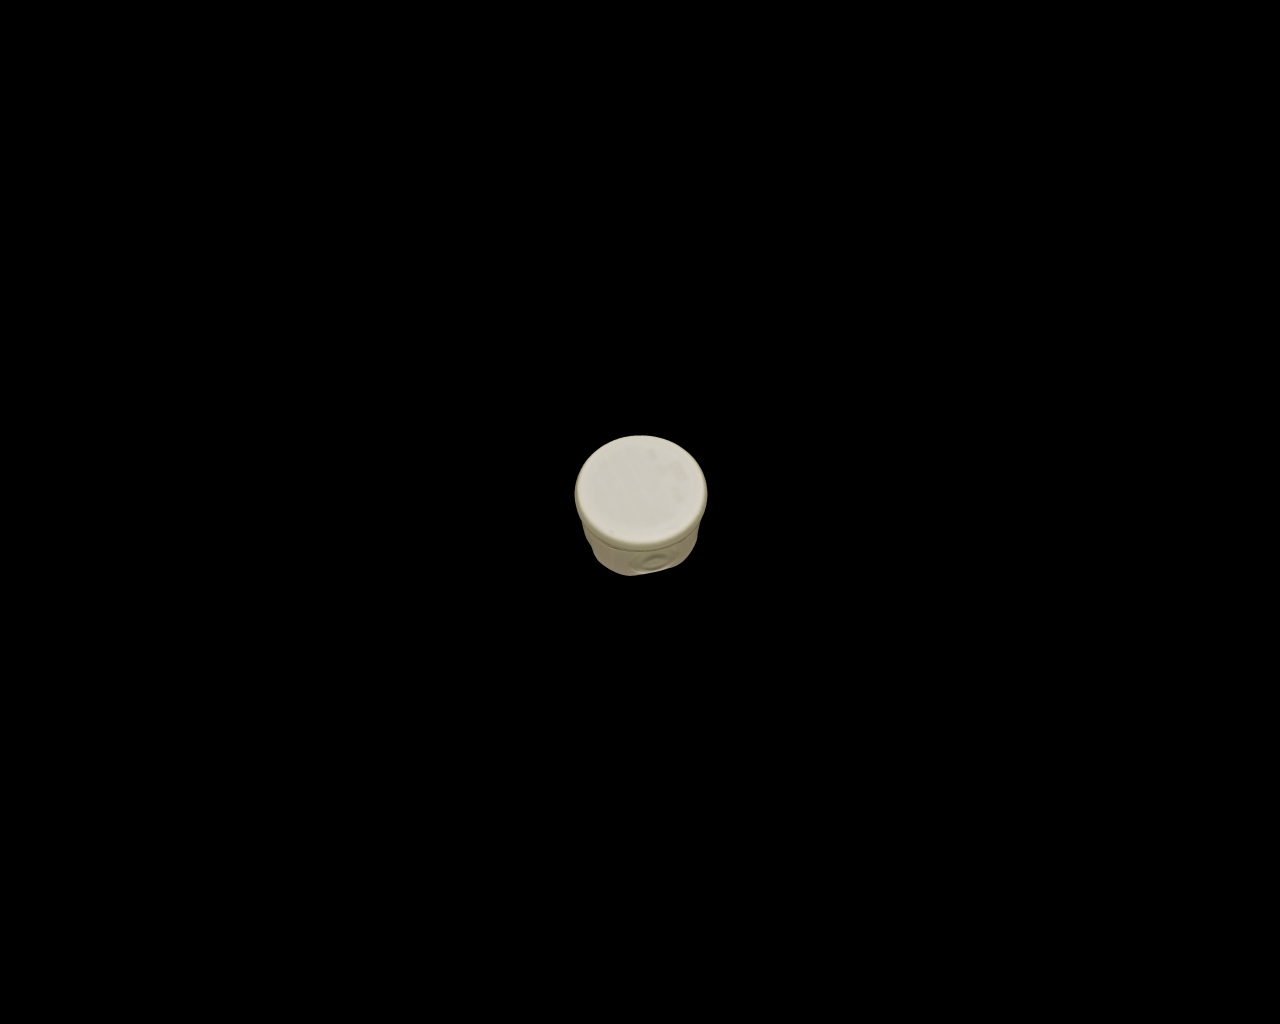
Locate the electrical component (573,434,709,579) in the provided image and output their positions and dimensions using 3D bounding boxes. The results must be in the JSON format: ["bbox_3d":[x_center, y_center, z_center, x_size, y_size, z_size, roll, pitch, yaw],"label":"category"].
[{"bbox_3d":[0.001,-0.003,0.650,0.080,0.080,0.051,0,-30,0],"label":"electrical component"}]
